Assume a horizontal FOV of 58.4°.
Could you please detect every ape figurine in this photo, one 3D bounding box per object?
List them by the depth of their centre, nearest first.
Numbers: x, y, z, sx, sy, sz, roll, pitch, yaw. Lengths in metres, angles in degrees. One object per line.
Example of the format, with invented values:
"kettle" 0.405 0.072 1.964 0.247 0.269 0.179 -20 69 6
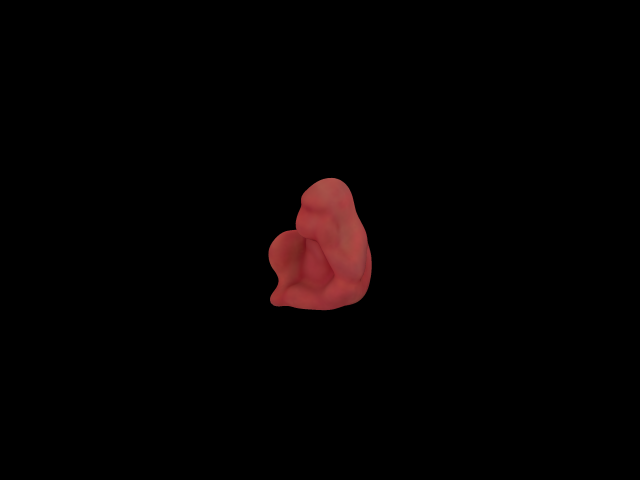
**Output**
"ape figurine" 0.004 0.001 0.400 0.076 0.092 0.077 -14 27 -29
